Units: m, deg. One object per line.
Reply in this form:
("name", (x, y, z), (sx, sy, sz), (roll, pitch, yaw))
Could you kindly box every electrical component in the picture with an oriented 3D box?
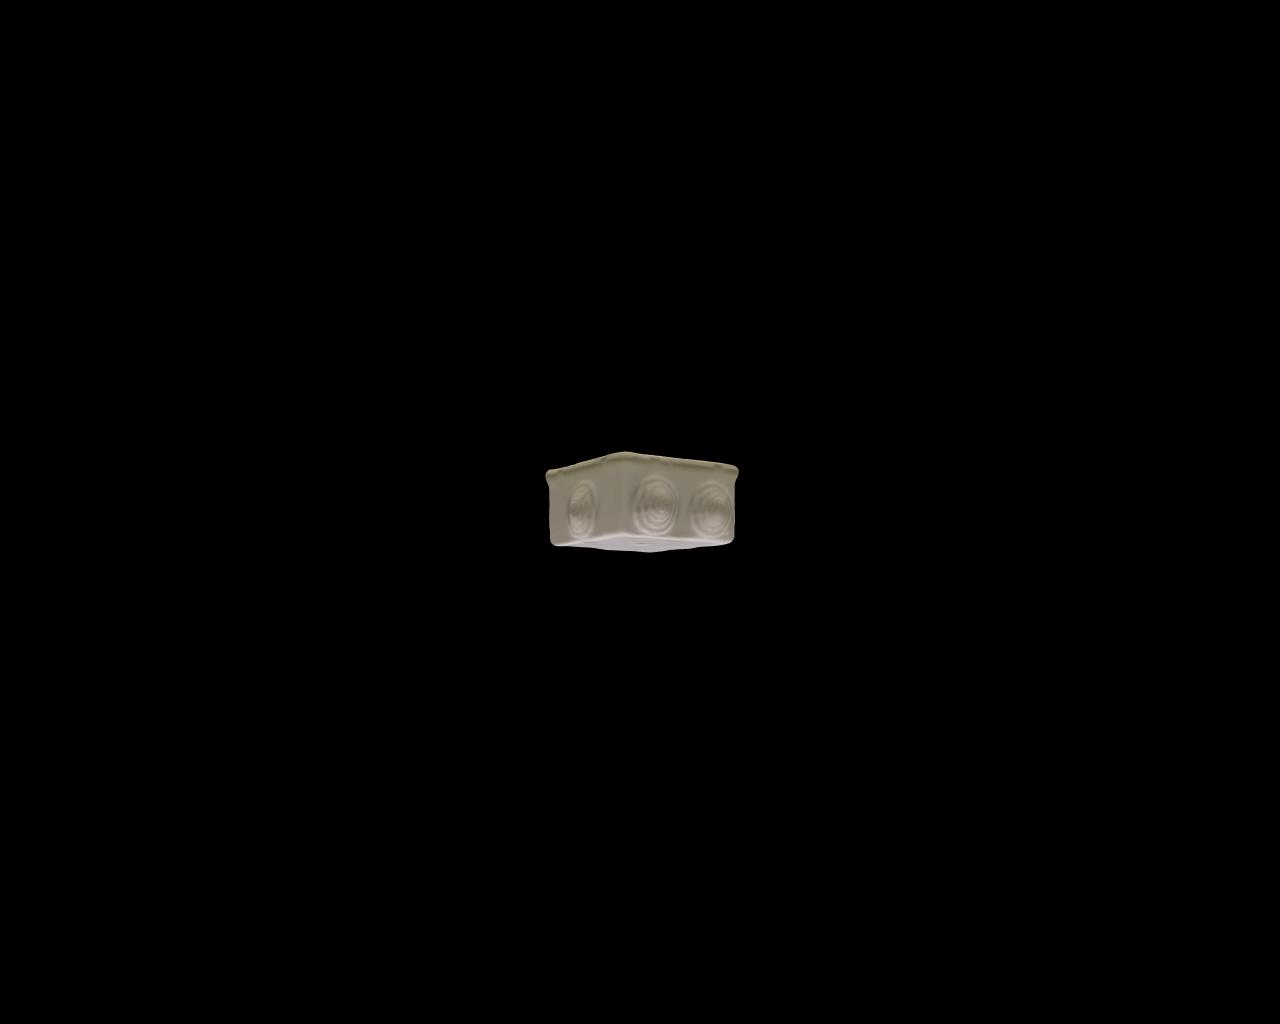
("electrical component", (0.001, -0.003, 0.650), (0.100, 0.048, 0.099), (5, -9, -36))
